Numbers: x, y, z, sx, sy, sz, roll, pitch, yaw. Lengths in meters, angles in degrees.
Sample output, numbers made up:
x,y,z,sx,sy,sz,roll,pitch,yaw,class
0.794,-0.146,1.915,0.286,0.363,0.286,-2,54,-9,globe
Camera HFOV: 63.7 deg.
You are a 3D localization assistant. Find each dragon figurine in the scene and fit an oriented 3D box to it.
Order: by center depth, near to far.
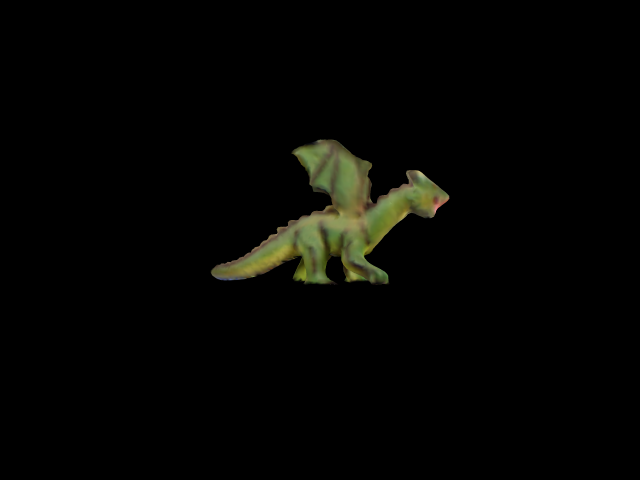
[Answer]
x,y,z,sx,sy,sz,roll,pitch,yaw,class
0.003,-0.043,0.850,0.410,0.243,0.122,0,1,13,dragon figurine
